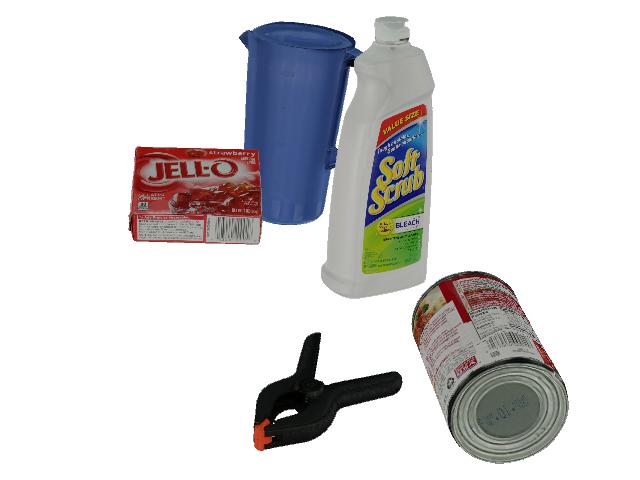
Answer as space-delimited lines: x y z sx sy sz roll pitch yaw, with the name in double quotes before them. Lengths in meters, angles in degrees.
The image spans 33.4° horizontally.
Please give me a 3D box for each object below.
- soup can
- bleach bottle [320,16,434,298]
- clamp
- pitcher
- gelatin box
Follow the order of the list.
"soup can" 0.095 0.070 0.611 0.068 0.068 0.102 0 26 -7
"bleach bottle" 0.054 -0.077 0.981 0.102 0.251 0.068 -10 24 -25
"clamp" -0.014 0.151 1.083 0.171 0.039 0.120 -23 34 -37
"pitcher" -0.026 -0.145 1.344 0.144 0.243 0.149 -4 26 -23
"gelatin box" -0.086 -0.033 0.739 0.089 0.030 0.073 2 42 -7
